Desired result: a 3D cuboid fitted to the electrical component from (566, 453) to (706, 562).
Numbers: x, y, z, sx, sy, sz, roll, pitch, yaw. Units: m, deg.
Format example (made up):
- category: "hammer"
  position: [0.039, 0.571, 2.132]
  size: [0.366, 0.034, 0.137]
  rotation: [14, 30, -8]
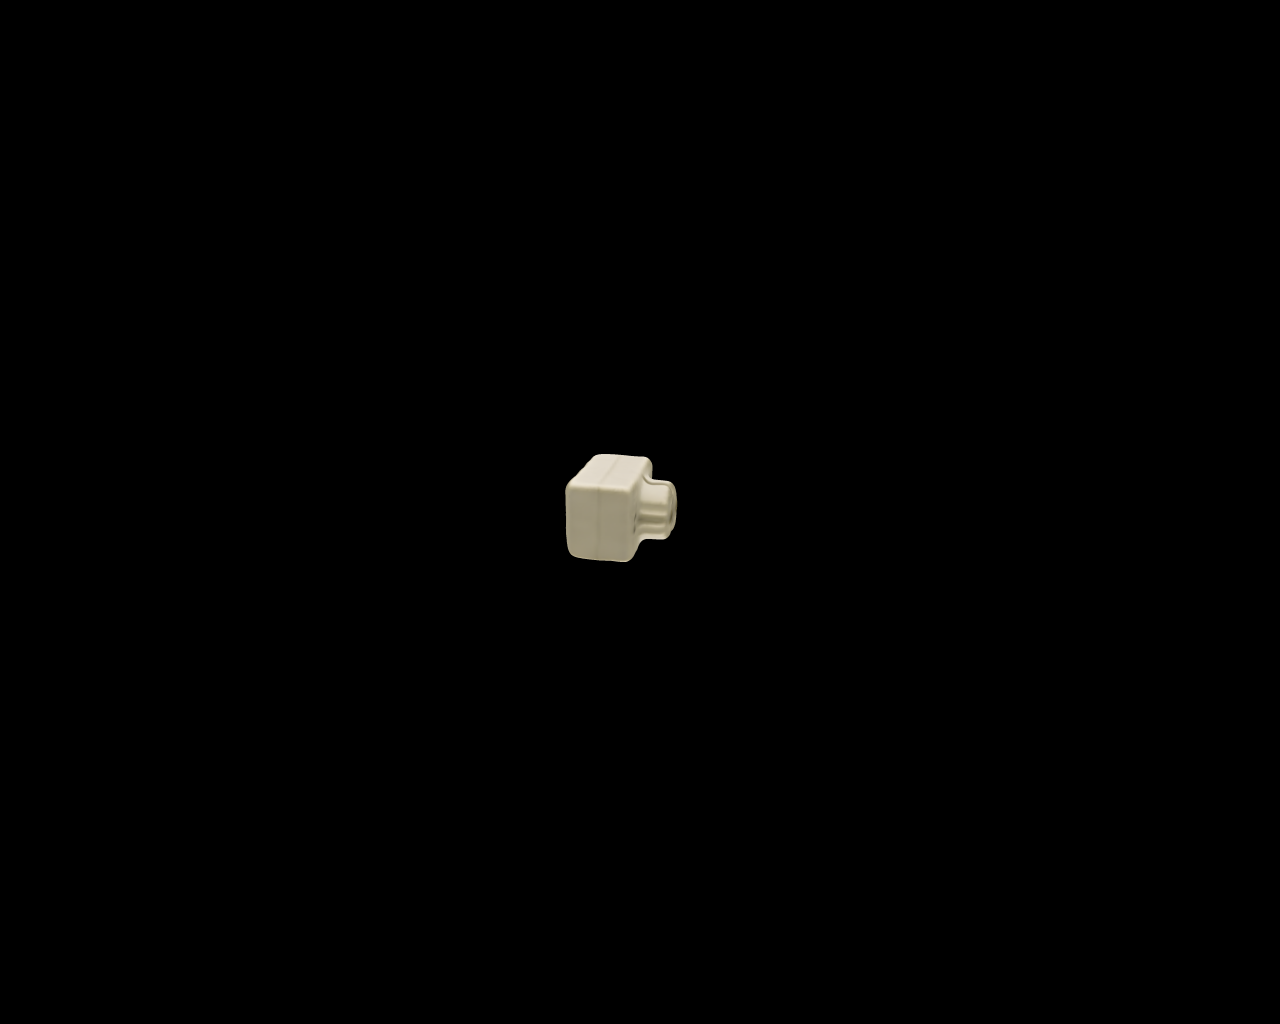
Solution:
- category: "electrical component"
  position: [0.001, -0.003, 0.650]
  size: [0.077, 0.047, 0.066]
  rotation: [4, 21, 11]
